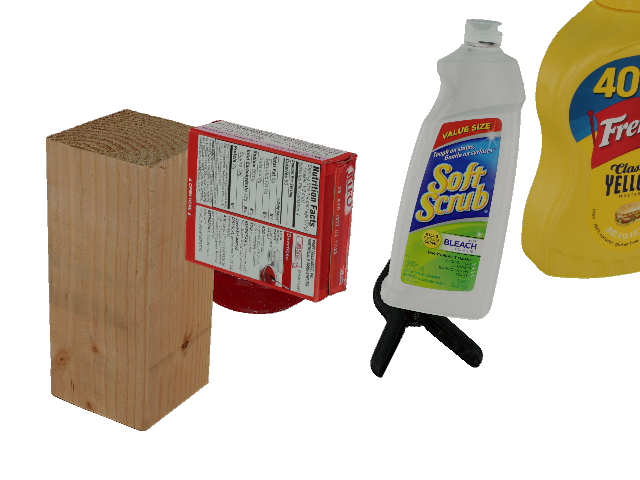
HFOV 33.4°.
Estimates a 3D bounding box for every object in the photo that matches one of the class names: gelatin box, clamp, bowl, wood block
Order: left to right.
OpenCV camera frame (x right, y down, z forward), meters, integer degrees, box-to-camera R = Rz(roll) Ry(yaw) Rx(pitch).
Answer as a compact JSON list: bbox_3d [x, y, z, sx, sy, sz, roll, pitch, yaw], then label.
[{"bbox_3d":[-0.136,0.020,0.781,0.090,0.206,0.090,17,26,24],"label":"wood block"},{"bbox_3d":[-0.062,0.023,1.001,0.162,0.055,0.162,6,24,-3],"label":"bowl"},{"bbox_3d":[-0.026,-0.016,0.541,0.089,0.073,0.030,16,23,30],"label":"gelatin box"},{"bbox_3d":[0.113,0.082,1.178,0.120,0.171,0.039,5,-43,-5],"label":"clamp"}]

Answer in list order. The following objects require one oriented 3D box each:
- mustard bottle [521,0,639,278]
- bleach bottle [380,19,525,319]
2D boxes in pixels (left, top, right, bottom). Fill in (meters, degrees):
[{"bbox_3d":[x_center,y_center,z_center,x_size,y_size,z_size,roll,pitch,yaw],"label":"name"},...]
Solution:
[{"bbox_3d":[0.169,-0.074,0.606,0.096,0.192,0.058,-7,28,-11],"label":"mustard bottle"},{"bbox_3d":[0.116,-0.062,0.915,0.103,0.251,0.068,9,18,13],"label":"bleach bottle"}]
